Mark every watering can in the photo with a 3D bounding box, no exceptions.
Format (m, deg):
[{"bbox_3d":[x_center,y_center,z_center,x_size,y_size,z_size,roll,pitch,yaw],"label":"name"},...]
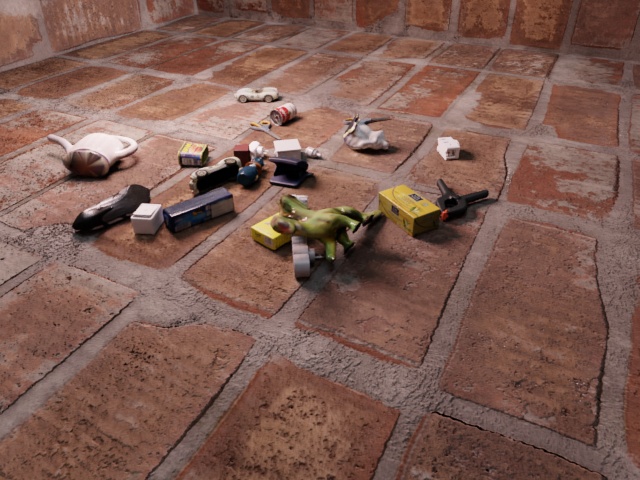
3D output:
[{"bbox_3d":[-0.817,-0.308,1.789,0.348,0.101,0.230,2,35,2],"label":"watering can"}]

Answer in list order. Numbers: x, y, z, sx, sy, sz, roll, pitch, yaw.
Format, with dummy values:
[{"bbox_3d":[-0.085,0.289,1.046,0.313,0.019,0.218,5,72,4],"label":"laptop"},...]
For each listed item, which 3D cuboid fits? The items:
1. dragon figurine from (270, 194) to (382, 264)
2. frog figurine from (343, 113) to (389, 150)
[{"bbox_3d":[0.004,-0.069,1.377,0.244,0.120,0.415,31,26,14],"label":"dragon figurine"},{"bbox_3d":[0.172,-0.373,1.903,0.158,0.121,0.140,33,22,-14],"label":"frog figurine"}]
